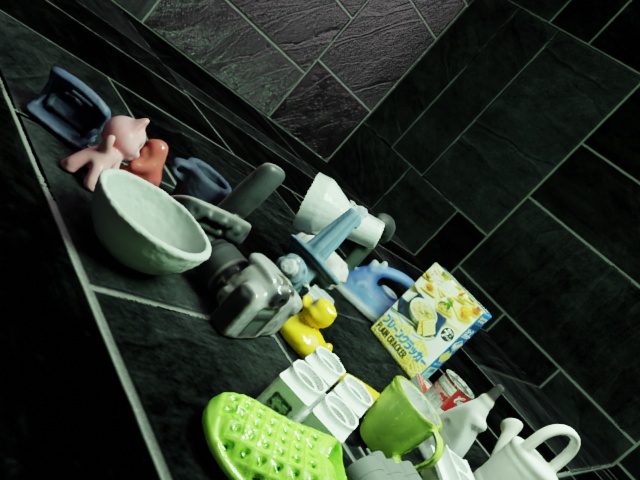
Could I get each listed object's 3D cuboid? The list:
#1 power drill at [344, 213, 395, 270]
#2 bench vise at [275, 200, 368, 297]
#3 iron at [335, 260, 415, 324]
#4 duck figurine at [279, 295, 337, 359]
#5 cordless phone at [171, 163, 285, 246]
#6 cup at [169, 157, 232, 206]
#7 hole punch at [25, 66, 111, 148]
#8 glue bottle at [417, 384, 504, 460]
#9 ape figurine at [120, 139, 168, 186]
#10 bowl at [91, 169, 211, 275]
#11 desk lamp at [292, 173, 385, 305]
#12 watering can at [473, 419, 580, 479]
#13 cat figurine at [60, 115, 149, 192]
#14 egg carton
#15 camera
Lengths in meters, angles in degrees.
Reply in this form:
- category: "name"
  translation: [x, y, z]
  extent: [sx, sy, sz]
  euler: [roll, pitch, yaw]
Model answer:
- category: "power drill"
  translation: [0.115, 0.016, 1.467]
  extent: [0.075, 0.208, 0.230]
  euler: [44, 11, 8]
- category: "bench vise"
  translation: [0.001, 0.031, 0.977]
  extent: [0.122, 0.219, 0.207]
  euler: [41, 11, -7]
- category: "iron"
  translation: [0.161, 0.126, 1.388]
  extent: [0.259, 0.141, 0.118]
  euler: [39, 11, -17]
- category: "duck figurine"
  translation: [-0.008, 0.135, 0.907]
  extent: [0.104, 0.086, 0.078]
  euler: [49, 12, 28]
- category: "cordless phone"
  translation: [-0.152, -0.066, 0.899]
  extent: [0.094, 0.185, 0.148]
  euler: [50, 13, 32]
- category: "cup"
  translation: [-0.219, -0.081, 0.956]
  extent: [0.118, 0.095, 0.091]
  euler: [30, 16, -48]
- category: "hole punch"
  translation: [-0.380, -0.210, 0.888]
  extent: [0.109, 0.091, 0.101]
  euler: [40, 11, -16]
- category: "glue bottle"
  translation: [0.231, 0.294, 0.919]
  extent: [0.037, 0.173, 0.078]
  euler: [36, 13, -33]
- category: "ape figurine"
  translation: [-0.278, -0.124, 0.917]
  extent: [0.076, 0.092, 0.078]
  euler: [44, 11, 4]
- category: "bowl"
  translation: [-0.224, -0.009, 0.722]
  extent: [0.168, 0.074, 0.167]
  euler: [41, 11, -9]
- category: "desk lamp"
  translation: [0.010, 0.004, 1.131]
  extent: [0.203, 0.213, 0.118]
  euler: [42, 11, -3]
- category: "watering can"
  translation: [0.346, 0.375, 0.963]
  extent: [0.101, 0.194, 0.172]
  euler: [33, 15, -43]
- category: "cat figurine"
  translation: [-0.299, -0.139, 0.835]
  extent: [0.067, 0.117, 0.128]
  euler: [41, 11, -11]
- category: "egg carton"
  translation: [-0.004, 0.046, 1.298]
  extent: [0.150, 0.069, 0.107]
  euler: [46, 11, 16]
- category: "camera"
  translation: [-0.104, 0.060, 0.816]
  extent: [0.136, 0.100, 0.144]
  euler: [47, 12, 22]
